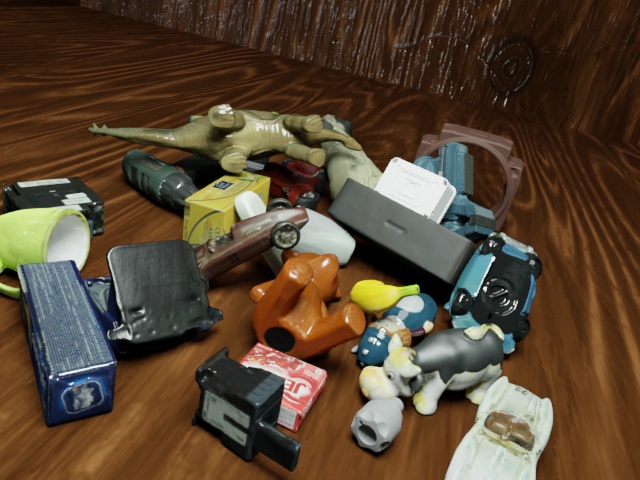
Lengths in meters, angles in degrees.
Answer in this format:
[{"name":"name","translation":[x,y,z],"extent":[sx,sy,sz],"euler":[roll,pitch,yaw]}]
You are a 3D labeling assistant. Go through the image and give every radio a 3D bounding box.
[{"name":"radio","translation":[0.134,-0.005,0.849],"extent":[0.230,0.073,0.131],"euler":[33,0,28]}]

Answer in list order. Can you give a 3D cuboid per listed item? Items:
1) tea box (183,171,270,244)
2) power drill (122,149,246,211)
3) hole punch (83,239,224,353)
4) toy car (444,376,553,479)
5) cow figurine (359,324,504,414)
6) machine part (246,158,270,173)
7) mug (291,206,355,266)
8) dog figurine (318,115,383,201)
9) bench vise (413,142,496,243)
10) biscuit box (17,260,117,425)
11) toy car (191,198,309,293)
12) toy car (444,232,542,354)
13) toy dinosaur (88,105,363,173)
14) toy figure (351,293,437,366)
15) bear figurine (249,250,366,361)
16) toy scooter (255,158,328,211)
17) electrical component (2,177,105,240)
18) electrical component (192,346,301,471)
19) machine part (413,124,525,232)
[{"name":"tea box","translation":[-0.143,-0.039,0.841],"extent":[0.068,0.098,0.170],"euler":[17,28,12]},{"name":"power drill","translation":[-0.232,-0.115,0.990],"extent":[0.232,0.085,0.207],"euler":[23,36,27]},{"name":"hole punch","translation":[-0.200,0.070,0.621],"extent":[0.142,0.092,0.116],"euler":[-4,69,-48]},{"name":"toy car","translation":[0.181,0.207,0.534],"extent":[0.074,0.056,0.202],"euler":[25,28,23]},{"name":"cow figurine","translation":[0.129,0.139,0.603],"extent":[0.167,0.098,0.068],"euler":[-1,35,-25]},{"name":"machine part","translation":[-0.141,-0.163,1.160],"extent":[0.084,0.039,0.139],"euler":[9,27,5]},{"name":"mug","translation":[-0.002,-0.003,0.862],"extent":[0.107,0.080,0.110],"euler":[21,16,-11]},{"name":"dog figurine","translation":[0.035,-0.153,1.032],"extent":[0.190,0.121,0.172],"euler":[51,17,4]},{"name":"bench vise","translation":[0.196,-0.055,0.976],"extent":[0.129,0.223,0.241],"euler":[-7,2,-44]},{"name":"biscuit box","translation":[-0.268,0.096,0.559],"extent":[0.063,0.059,0.203],"euler":[-5,30,-34]},{"name":"toy car","translation":[-0.109,0.005,0.712],"extent":[0.202,0.053,0.089],"euler":[-28,27,7]},{"name":"toy car","translation":[0.236,0.075,0.758],"extent":[0.109,0.161,0.103],"euler":[23,-15,-3]},{"name":"toy dinosaur","translation":[-0.154,-0.178,0.927],"extent":[0.471,0.105,0.199],"euler":[2,13,-17]},{"name":"toy figure","translation":[0.097,0.113,0.691],"extent":[0.064,0.057,0.154],"euler":[-16,5,42]},{"name":"bear figurine","translation":[-0.007,0.062,0.676],"extent":[0.120,0.132,0.196],"euler":[43,31,-5]},{"name":"toy scooter","translation":[-0.055,-0.120,1.059],"extent":[0.135,0.075,0.184],"euler":[22,29,0]},{"name":"electrical component","translation":[-0.385,-0.040,0.784],"extent":[0.115,0.058,0.134],"euler":[-13,36,-39]},{"name":"electrical component","translation":[-0.062,0.161,0.502],"extent":[0.119,0.074,0.048],"euler":[19,27,23]},{"name":"machine part","translation":[0.277,-0.113,1.050],"extent":[0.201,0.201,0.087],"euler":[19,27,12]}]
